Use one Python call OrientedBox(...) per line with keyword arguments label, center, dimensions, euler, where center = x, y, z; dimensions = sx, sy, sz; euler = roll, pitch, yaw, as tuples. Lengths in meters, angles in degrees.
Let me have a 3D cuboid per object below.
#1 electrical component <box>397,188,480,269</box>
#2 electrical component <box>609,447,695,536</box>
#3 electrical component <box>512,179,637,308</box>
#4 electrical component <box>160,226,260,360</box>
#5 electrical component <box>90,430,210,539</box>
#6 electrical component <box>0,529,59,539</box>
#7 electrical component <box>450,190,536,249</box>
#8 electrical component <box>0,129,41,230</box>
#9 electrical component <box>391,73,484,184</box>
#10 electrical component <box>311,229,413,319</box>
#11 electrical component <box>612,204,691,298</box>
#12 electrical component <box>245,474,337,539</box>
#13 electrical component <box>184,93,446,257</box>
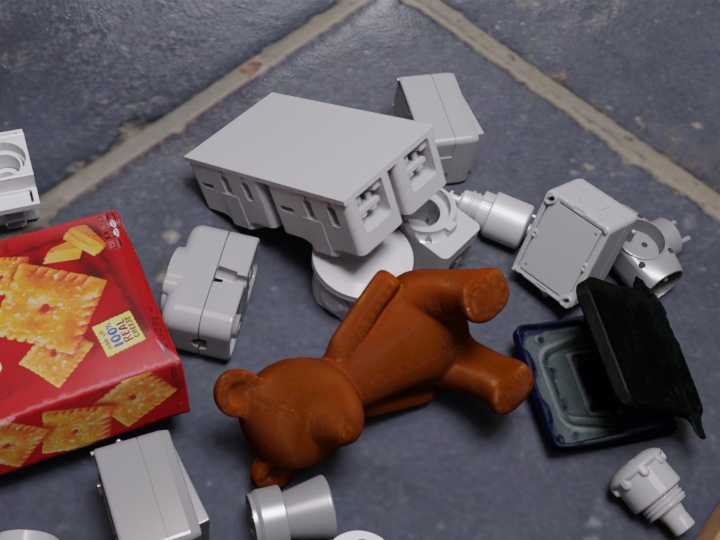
OrientedBox(label="electrical component", center=(0.048, -0.037, 0.891), dimensions=(0.089, 0.055, 0.050), euler=(38, 59, 17))
OrientedBox(label="electrical component", center=(0.217, 0.165, 0.787), dimensions=(0.048, 0.048, 0.062), euler=(-31, 72, -25))
OrientedBox(label="electrical component", center=(0.175, -0.018, 0.881), dimensions=(0.062, 0.096, 0.061), euler=(38, 37, 25))
OrientedBox(label="electrical component", center=(-0.118, 0.016, 0.832), dimensions=(0.059, 0.053, 0.095), euler=(13, 55, 1))
OrientedBox(label="electrical component", center=(-0.142, 0.154, 0.729), dimensions=(0.061, 0.061, 0.096), euler=(-15, 59, -18))
OrientedBox(label="electrical component", center=(-0.237, 0.210, 0.688), dimensions=(0.079, 0.044, 0.077), euler=(2, 56, -7))
OrientedBox(label="electrical component", center=(0.112, -0.048, 0.918), dimensions=(0.078, 0.040, 0.040), euler=(23, 56, 8))
OrientedBox(label="electrical component", center=(-0.320, -0.061, 0.849), dimensions=(0.121, 0.063, 0.078), euler=(-13, 59, -17))
OrientedBox(label="electrical component", center=(0.065, -0.129, 0.953), dimensions=(0.061, 0.061, 0.096), euler=(-8, 57, -13))
OrientedBox(label="electrical component", center=(0.000, 0.000, 0.862), dimensions=(0.080, 0.051, 0.080), euler=(4, 55, -6))
OrientedBox(label="electrical component", center=(0.247, -0.020, 0.916), dimensions=(0.079, 0.044, 0.077), euler=(-24, 62, -23))
OrientedBox(label="electrical component", center=(-0.048, 0.169, 0.743), dimensions=(0.055, 0.045, 0.045), euler=(-10, 58, -14))
OrientedBox(label="electrical component", center=(-0.036, -0.078, 0.863), dimensions=(0.186, 0.060, 0.105), euler=(19, 49, 41))
